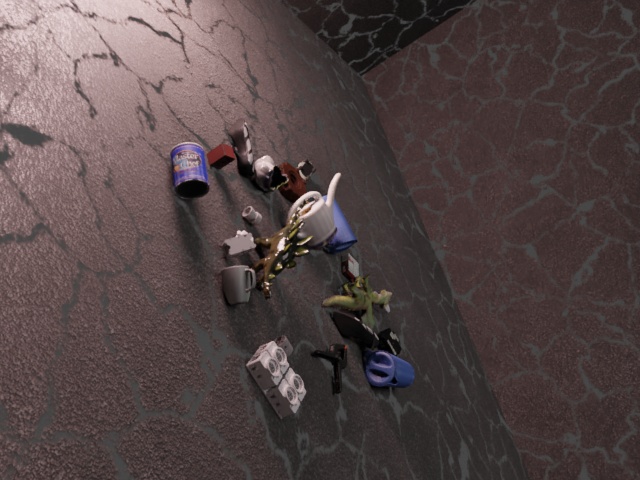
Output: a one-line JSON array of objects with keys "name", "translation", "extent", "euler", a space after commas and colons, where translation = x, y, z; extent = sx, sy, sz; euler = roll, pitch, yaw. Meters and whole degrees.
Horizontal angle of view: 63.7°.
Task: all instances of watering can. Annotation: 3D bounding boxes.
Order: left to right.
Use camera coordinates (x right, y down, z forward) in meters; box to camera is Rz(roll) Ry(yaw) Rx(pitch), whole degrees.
[{"name": "watering can", "translation": [0.006, -0.105, 2.084], "extent": [0.353, 0.104, 0.221], "euler": [-41, 118, -29]}]

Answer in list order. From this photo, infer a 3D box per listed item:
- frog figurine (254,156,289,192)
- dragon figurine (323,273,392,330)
[{"name": "frog figurine", "translation": [-0.213, -0.262, 1.993], "extent": [0.161, 0.122, 0.136], "euler": [34, 11, 36]}, {"name": "dragon figurine", "translation": [0.167, 0.279, 2.117], "extent": [0.415, 0.121, 0.242], "euler": [-27, 96, -46]}]
